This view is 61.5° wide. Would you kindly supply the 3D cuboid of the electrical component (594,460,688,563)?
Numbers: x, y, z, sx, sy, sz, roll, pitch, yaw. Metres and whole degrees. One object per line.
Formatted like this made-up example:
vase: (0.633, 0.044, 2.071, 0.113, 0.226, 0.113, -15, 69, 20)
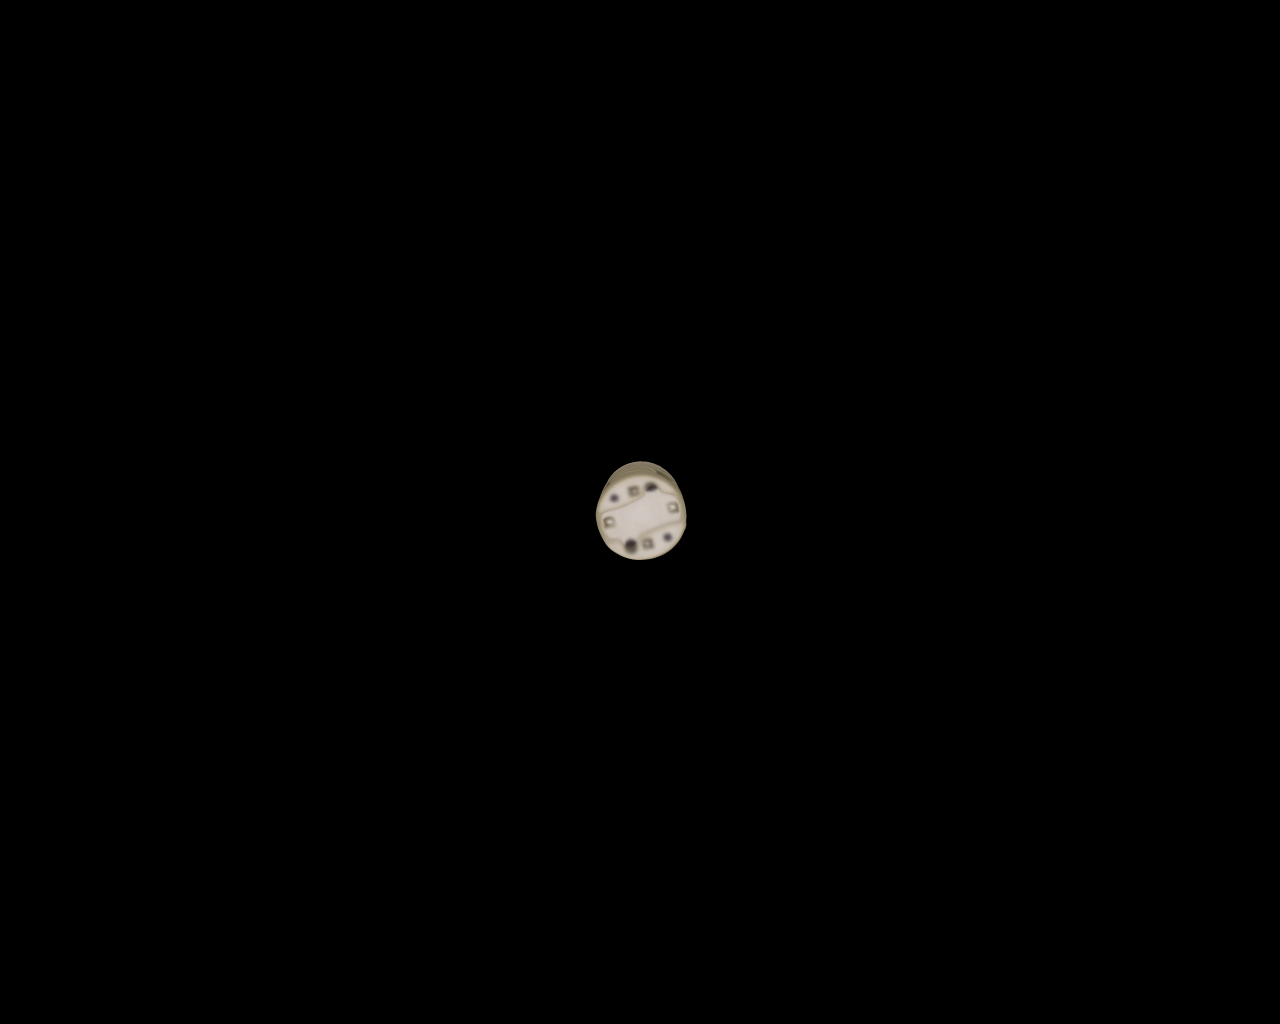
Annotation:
electrical component: (0.001, -0.003, 0.650, 0.055, 0.055, 0.047, 0, 16, 0)
